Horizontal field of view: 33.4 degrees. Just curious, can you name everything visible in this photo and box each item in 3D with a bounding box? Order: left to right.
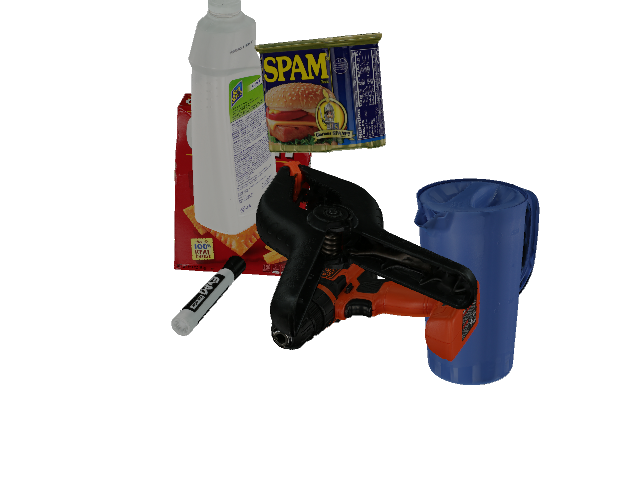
[{"bbox_3d":[-0.098,0.047,0.958,0.020,0.020,0.121,0,27,24],"label":"marker"},{"bbox_3d":[-0.087,-0.134,1.071,0.068,0.251,0.102,20,40,24],"label":"bleach bottle"},{"bbox_3d":[-0.096,-0.065,1.321,0.164,0.214,0.072,4,21,1],"label":"cracker box"},{"bbox_3d":[0.000,0.003,0.638,0.120,0.039,0.172,-7,29,-29],"label":"clamp"},{"bbox_3d":[0.001,-0.111,0.813,0.102,0.084,0.057,5,14,44],"label":"can of meat"},{"bbox_3d":[0.061,0.073,1.117,0.188,0.057,0.184,10,29,24],"label":"power drill"},{"bbox_3d":[0.196,0.049,1.330,0.149,0.243,0.145,1,21,10],"label":"pitcher"}]
